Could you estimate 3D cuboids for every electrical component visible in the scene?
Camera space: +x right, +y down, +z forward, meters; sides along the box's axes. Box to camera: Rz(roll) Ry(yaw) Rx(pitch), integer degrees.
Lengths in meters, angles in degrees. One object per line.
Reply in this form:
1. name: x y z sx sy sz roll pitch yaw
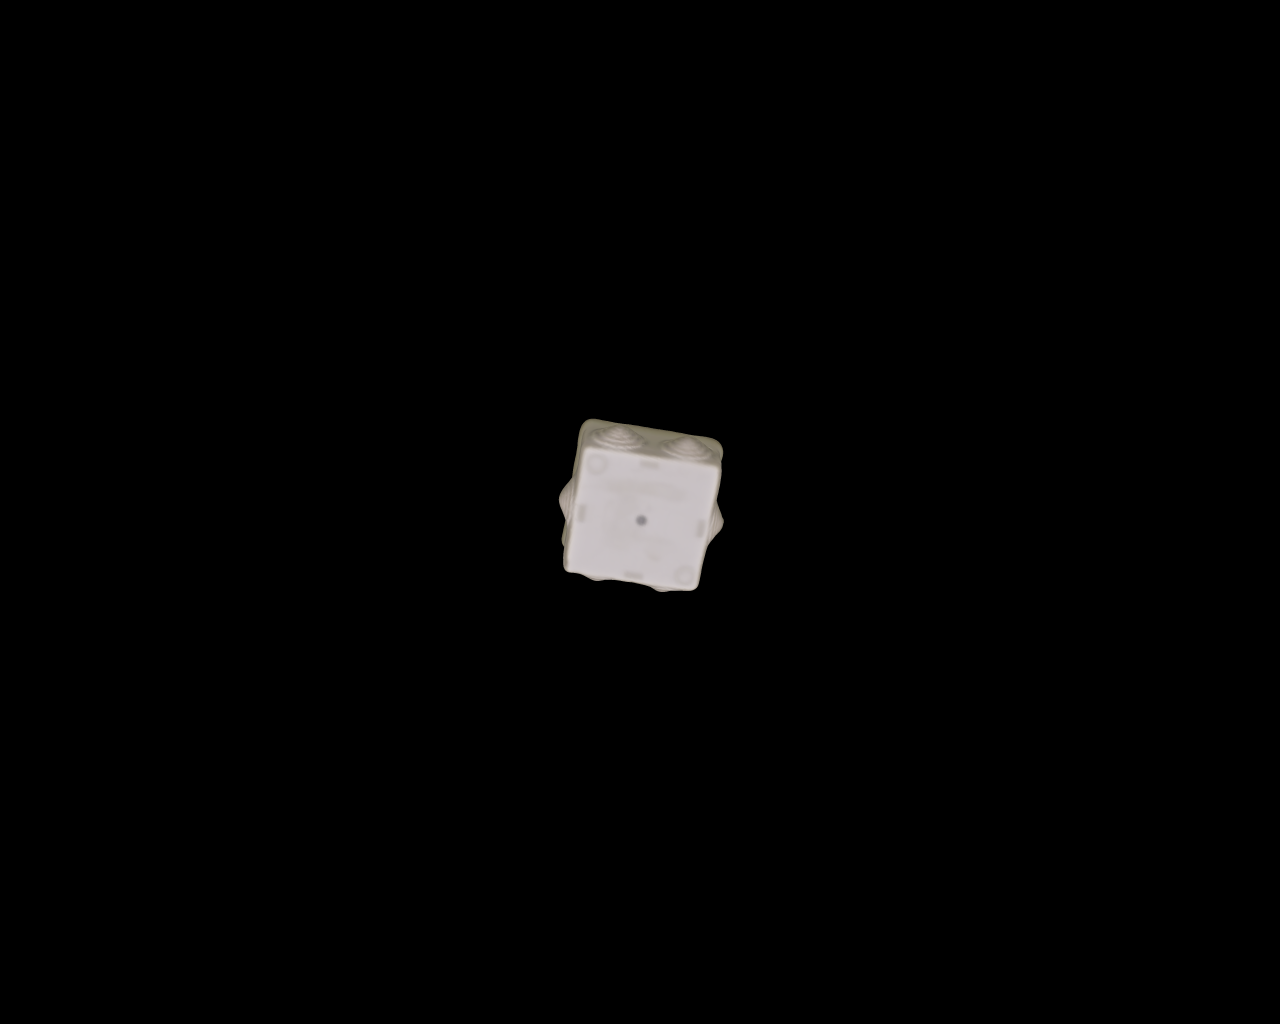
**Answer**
1. electrical component: 0.001 -0.003 0.650 0.100 0.099 0.048 10 20 -3
